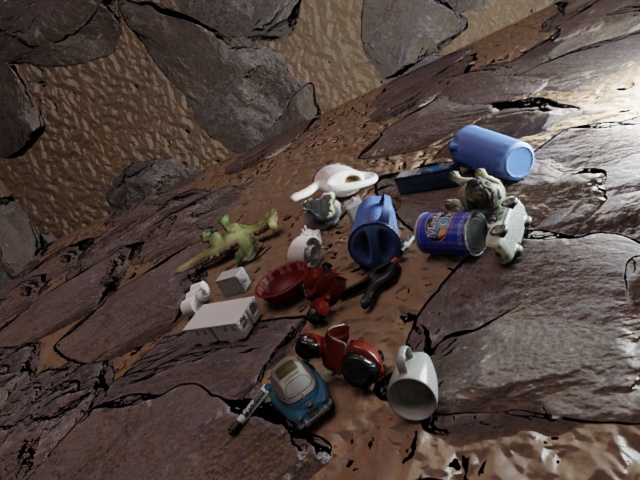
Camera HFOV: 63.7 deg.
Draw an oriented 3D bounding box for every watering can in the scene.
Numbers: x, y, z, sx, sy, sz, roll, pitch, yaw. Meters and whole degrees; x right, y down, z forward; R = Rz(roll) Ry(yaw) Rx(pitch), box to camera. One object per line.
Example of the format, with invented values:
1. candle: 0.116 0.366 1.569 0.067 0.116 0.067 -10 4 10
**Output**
1. watering can: 0.033 -0.205 1.853 0.349 0.102 0.227 -13 20 -17

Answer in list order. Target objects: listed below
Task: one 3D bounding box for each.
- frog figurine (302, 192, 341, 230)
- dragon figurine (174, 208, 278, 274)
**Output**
1. frog figurine: 0.005 -0.087 1.722 0.138 0.123 0.157 -41 -11 -11
2. dragon figurine: -0.310 0.026 1.799 0.414 0.120 0.245 -43 34 -14
